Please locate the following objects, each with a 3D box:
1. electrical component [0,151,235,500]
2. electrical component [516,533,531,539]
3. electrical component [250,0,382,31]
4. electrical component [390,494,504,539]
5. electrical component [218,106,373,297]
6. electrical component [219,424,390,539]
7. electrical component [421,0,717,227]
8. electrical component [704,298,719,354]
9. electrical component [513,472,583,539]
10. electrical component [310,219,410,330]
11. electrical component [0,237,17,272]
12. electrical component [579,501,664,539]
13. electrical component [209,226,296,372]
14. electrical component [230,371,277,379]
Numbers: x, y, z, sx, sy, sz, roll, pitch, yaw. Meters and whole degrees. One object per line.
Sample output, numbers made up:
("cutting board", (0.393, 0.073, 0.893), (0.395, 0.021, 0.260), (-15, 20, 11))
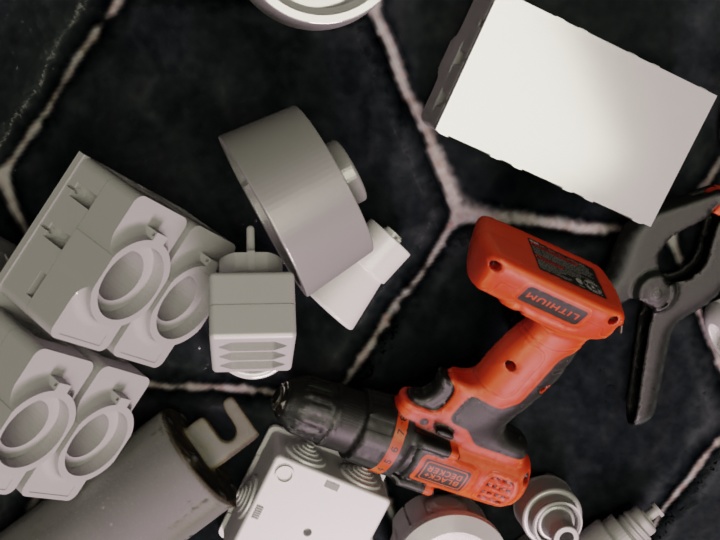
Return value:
("electrical component", (-0.161, 0.040, 0.622), (0.060, 0.105, 0.186), (33, 91, 28))
("electrical component", (0.114, 0.237, 0.757), (0.077, 0.047, 0.065), (-38, 106, 3))
("electrical component", (-0.023, -0.193, 0.623), (0.108, 0.060, 0.108), (-2, 104, -7))
("electrical component", (0.059, 0.195, 0.737), (0.080, 0.051, 0.080), (-2, 104, -7))
("electrical component", (-0.031, -0.046, 0.638), (0.060, 0.108, 0.108), (-29, 106, -6))
("electrical component", (-0.037, 0.164, 0.717), (0.100, 0.048, 0.099), (24, 100, -13))
("electrical component", (0.125, -0.101, 0.665), (0.150, 0.061, 0.089), (22, 100, -12))
("electrical component", (0.269, 0.034, 0.729), (0.062, 0.048, 0.048), (-25, 106, -8))
("electrical component", (0.131, 0.168, 0.734), (0.043, 0.062, 0.043), (-2, 104, -8))
("electrical component", (0.000, 0.000, 0.686), (0.044, 0.044, 0.065), (42, 91, -15))
("electrical component", (-0.241, 0.024, 0.641), (0.096, 0.062, 0.061), (-38, 62, 5))
("electrical component", (0.180, 0.192, 0.758), (0.078, 0.040, 0.040), (-39, 106, 3))
("electrical component", (-0.063, 0.013, 0.623), (0.047, 0.065, 0.076), (-1, 68, -7))
("electrical component", (-0.068, 0.038, 0.682), (0.055, 0.047, 0.055), (-2, 104, -7))
